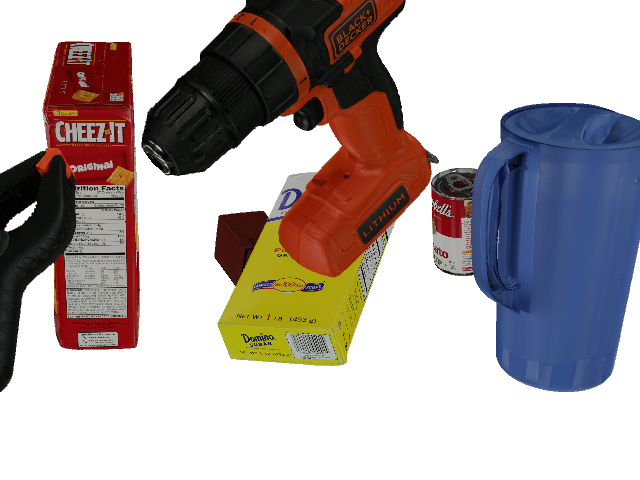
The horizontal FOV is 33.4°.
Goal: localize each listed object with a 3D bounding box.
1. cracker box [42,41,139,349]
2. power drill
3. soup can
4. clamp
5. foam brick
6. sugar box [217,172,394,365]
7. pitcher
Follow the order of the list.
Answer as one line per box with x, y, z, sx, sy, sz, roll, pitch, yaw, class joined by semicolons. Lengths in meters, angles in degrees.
-0.189;-0.040;0.892;0.072;0.214;0.164;-1;27;-10;cracker box
-0.004;-0.061;0.587;0.057;0.184;0.187;36;-20;30;power drill
0.158;-0.021;1.183;0.068;0.102;0.068;-4;32;2;soup can
-0.217;0.012;0.670;0.120;0.171;0.039;12;-34;12;clamp
-0.069;0.011;1.078;0.052;0.051;0.078;-5;29;-24;foam brick
-0.005;0.016;0.825;0.093;0.048;0.176;2;45;20;sugar box
0.208;0.009;0.939;0.149;0.243;0.145;5;23;11;pitcher
